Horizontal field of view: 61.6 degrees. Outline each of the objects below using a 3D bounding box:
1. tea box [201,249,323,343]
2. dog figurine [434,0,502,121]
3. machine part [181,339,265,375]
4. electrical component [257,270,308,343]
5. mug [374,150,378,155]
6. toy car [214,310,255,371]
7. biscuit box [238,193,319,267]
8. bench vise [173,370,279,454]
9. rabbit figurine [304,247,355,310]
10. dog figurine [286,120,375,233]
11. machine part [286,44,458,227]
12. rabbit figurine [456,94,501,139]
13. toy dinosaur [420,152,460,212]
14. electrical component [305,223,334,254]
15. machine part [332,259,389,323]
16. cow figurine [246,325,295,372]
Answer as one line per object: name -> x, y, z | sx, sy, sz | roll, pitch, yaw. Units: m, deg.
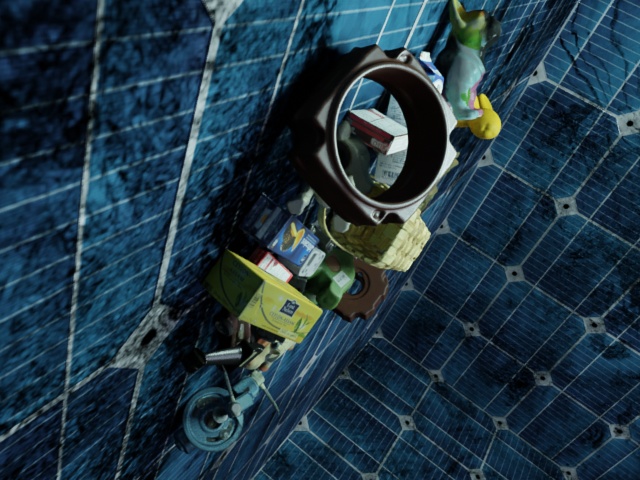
tea box -> -0.082, 0.088, 0.806 | 0.068, 0.098, 0.169 | -55, 145, -1
dog figurine -> 0.240, -0.331, 1.008 | 0.108, 0.192, 0.219 | -22, 110, -59
machine part -> -0.162, 0.198, 0.904 | 0.139, 0.039, 0.084 | 6, 142, -47
electrical component -> -0.073, 0.130, 1.030 | 0.115, 0.058, 0.134 | -67, 179, -70
mug -> 0.146, -0.181, 1.084 | 0.107, 0.081, 0.109 | -4, 135, -57
toy car -> -0.148, 0.166, 0.966 | 0.089, 0.053, 0.202 | -40, 160, -36
biscuit box -> -0.058, -0.009, 0.842 | 0.063, 0.059, 0.202 | -54, 165, -2
bench vise -> -0.177, 0.330, 1.057 | 0.224, 0.129, 0.240 | -22, 168, -31
rabbit figurine -> -0.009, 0.083, 1.159 | 0.170, 0.121, 0.159 | -44, -176, 44
dog figurine -> 0.035, -0.120, 0.860 | 0.172, 0.121, 0.190 | -59, 179, 28
machine part -> 0.073, -0.133, 0.706 | 0.201, 0.201, 0.087 | -51, -152, -14
rabbit figurine -> 0.350, -0.292, 1.275 | 0.162, 0.173, 0.121 | -24, 142, -55
toy dinosaur -> 0.257, -0.113, 1.518 | 0.471, 0.105, 0.198 | -41, 164, -29
electrical component -> -0.002, -0.003, 1.020 | 0.021, 0.063, 0.094 | -52, 164, -10
machine part -> 0.082, 0.113, 1.336 | 0.179, 0.179, 0.056 | -51, 163, -15
cow figurine -> -0.104, 0.214, 1.143 | 0.195, 0.085, 0.127 | -29, 156, -54
